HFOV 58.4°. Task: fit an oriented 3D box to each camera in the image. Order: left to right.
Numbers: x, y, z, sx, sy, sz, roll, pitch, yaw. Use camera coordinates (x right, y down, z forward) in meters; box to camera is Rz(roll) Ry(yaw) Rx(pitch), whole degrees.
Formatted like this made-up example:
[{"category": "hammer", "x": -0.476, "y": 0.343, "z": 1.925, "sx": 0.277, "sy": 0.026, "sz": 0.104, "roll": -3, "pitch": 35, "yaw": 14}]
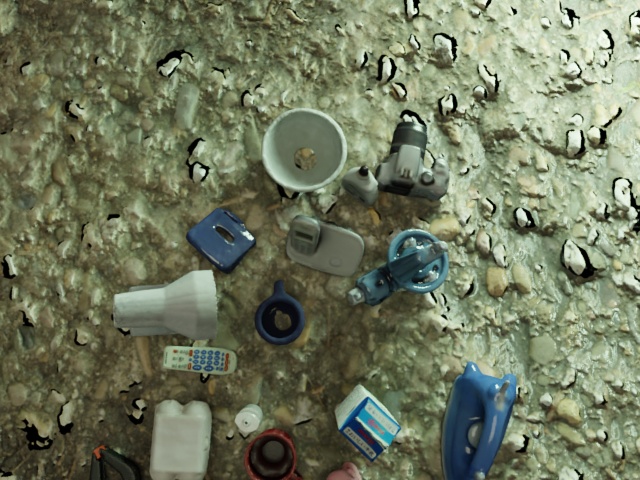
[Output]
[{"category": "camera", "x": 0.186, "y": -0.158, "z": 1.117, "sx": 0.143, "sy": 0.101, "sz": 0.137, "roll": 11, "pitch": 82, "yaw": 1}]

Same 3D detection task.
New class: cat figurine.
[{"category": "cat figurine", "x": 0.058, "y": 0.452, "z": 1.021, "sx": 0.128, "sy": 0.118, "sz": 0.067, "roll": 37, "pitch": 83, "yaw": 5}]

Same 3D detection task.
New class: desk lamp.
[{"category": "desk lamp", "x": -0.267, "y": 0.123, "z": 1.017, "sx": 0.203, "sy": 0.213, "sz": 0.118, "roll": -5, "pitch": 82, "yaw": -1}]

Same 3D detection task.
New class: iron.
[{"category": "iron", "x": 0.287, "y": 0.358, "z": 1.025, "sx": 0.118, "sy": 0.141, "sz": 0.258, "roll": 16, "pitch": 82, "yaw": 2}]

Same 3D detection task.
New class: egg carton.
[{"category": "egg carton", "x": -0.255, "y": 0.372, "z": 1.055, "sx": 0.107, "sy": 0.069, "sz": 0.150, "roll": 2, "pitch": 82, "yaw": 0}]

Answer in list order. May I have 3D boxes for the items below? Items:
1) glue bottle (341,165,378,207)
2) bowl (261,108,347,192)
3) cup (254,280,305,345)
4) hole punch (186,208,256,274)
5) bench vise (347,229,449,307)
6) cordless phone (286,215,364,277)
[{"category": "glue bottle", "x": 0.078, "y": -0.111, "z": 1.073, "sx": 0.078, "sy": 0.173, "sz": 0.037, "roll": 42, "pitch": 84, "yaw": 5}, {"category": "bowl", "x": -0.031, "y": -0.168, "z": 1.130, "sx": 0.167, "sy": 0.075, "sz": 0.167, "roll": 0, "pitch": 82, "yaw": 0}, {"category": "cup", "x": -0.074, "y": 0.137, "z": 1.076, "sx": 0.091, "sy": 0.095, "sz": 0.118, "roll": -4, "pitch": 82, "yaw": -1}, {"category": "hole punch", "x": -0.188, "y": -0.003, "z": 1.097, "sx": 0.108, "sy": 0.091, "sz": 0.101, "roll": 40, "pitch": 84, "yaw": 5}, {"category": "bench vise", "x": 0.154, "y": 0.063, "z": 1.025, "sx": 0.121, "sy": 0.220, "sz": 0.207, "roll": 42, "pitch": 84, "yaw": 5}, {"category": "cordless phone", "x": 0.010, "y": 0.004, "z": 1.050, "sx": 0.147, "sy": 0.185, "sz": 0.094, "roll": 15, "pitch": 82, "yaw": 2}]
